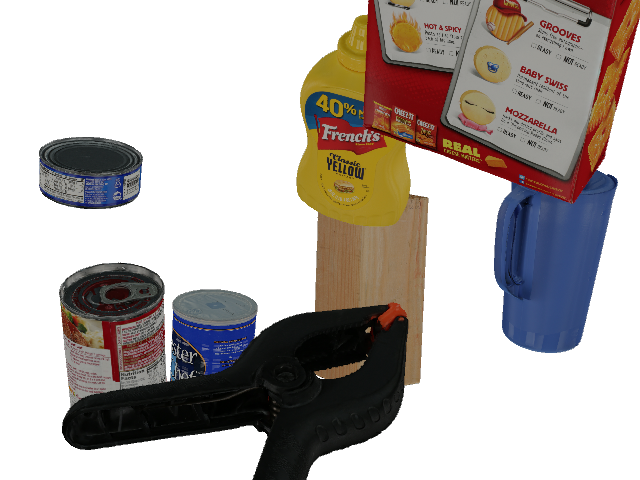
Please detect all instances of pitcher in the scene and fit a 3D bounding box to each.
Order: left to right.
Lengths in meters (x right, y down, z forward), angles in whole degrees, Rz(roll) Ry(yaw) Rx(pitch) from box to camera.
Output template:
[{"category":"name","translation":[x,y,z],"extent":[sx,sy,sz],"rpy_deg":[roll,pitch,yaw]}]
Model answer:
[{"category":"pitcher","translation":[0.297,0.023,1.401],"extent":[0.149,0.243,0.145],"rpy_deg":[5,24,5]}]

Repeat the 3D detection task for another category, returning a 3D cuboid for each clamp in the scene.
[{"category":"clamp","translation":[-0.014,0.081,0.476],"extent":[0.171,0.039,0.120],"rpy_deg":[-24,49,-30]}]

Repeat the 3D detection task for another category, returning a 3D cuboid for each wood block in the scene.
[{"category":"wood block","translation":[0.054,0.051,1.173],"extent":[0.090,0.206,0.091],"rpy_deg":[-4,11,-35]}]

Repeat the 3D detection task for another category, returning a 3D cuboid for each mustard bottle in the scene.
[{"category":"mustard bottle","translation":[0.031,-0.099,0.866],"extent":[0.096,0.192,0.058],"rpy_deg":[18,48,14]}]

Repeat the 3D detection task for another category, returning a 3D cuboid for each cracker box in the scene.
[{"category":"cracker box","translation":[0.116,-0.147,0.685],"extent":[0.164,0.214,0.072],"rpy_deg":[23,47,22]}]

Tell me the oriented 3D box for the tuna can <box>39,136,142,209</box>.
[{"category":"tuna can","translation":[-0.194,-0.057,0.902],"extent":[0.086,0.034,0.086],"rpy_deg":[7,24,-3]}]

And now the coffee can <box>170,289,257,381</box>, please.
[{"category":"coffee can","translation":[-0.132,0.142,1.303],"extent":[0.103,0.140,0.103],"rpy_deg":[4,18,-2]}]

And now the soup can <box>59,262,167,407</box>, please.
[{"category":"soup can","translation":[-0.137,0.076,0.719],"extent":[0.068,0.102,0.068],"rpy_deg":[2,29,-1]}]
